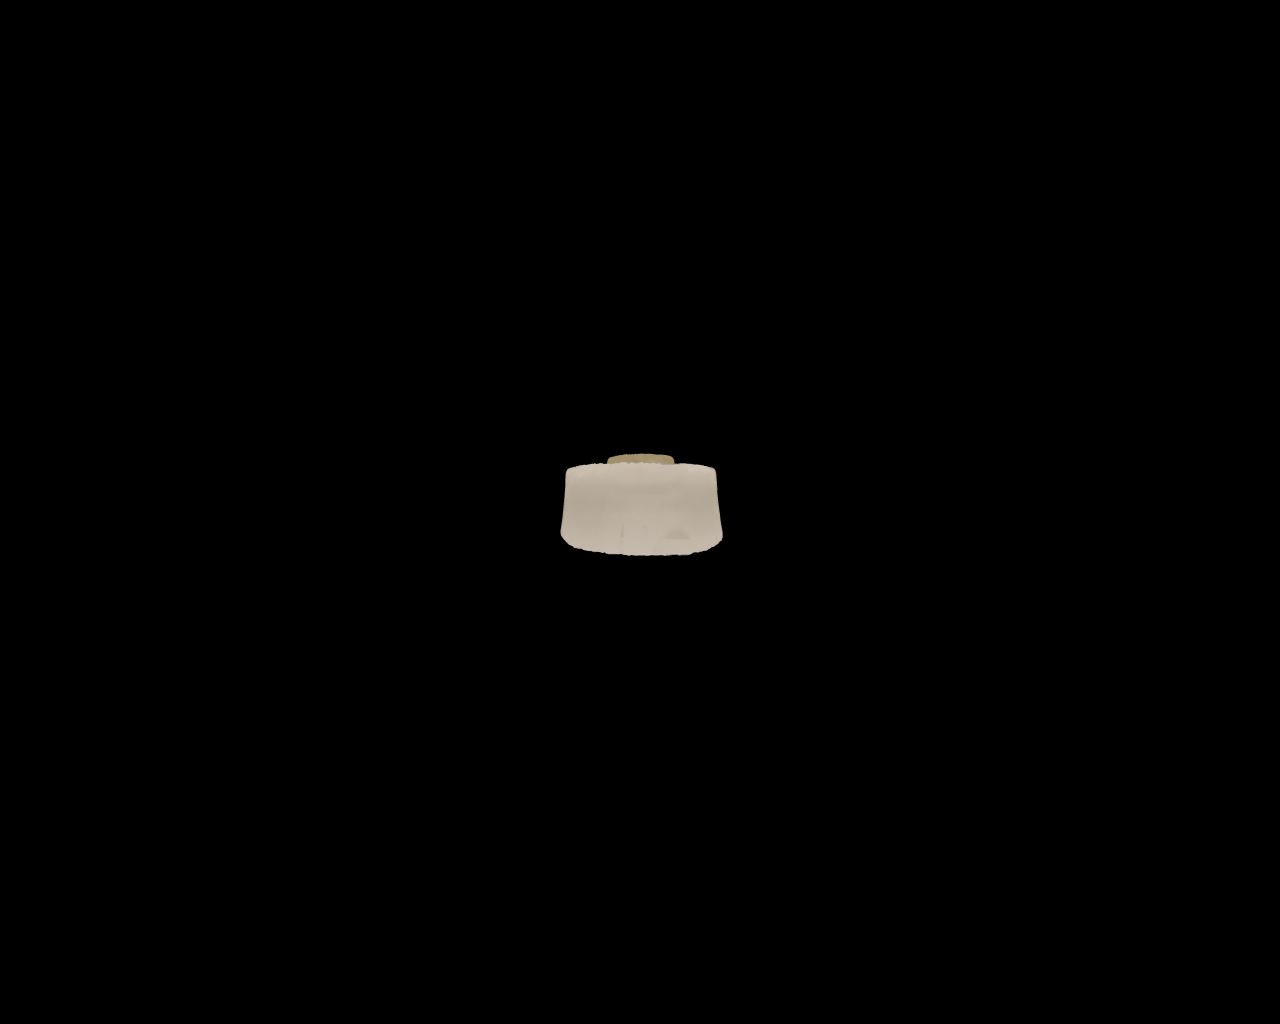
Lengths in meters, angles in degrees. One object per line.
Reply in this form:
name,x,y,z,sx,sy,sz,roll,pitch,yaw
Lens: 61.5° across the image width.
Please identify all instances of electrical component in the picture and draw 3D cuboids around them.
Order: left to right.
electrical component,0.001,-0.003,0.650,0.099,0.064,0.099,0,-2,0
